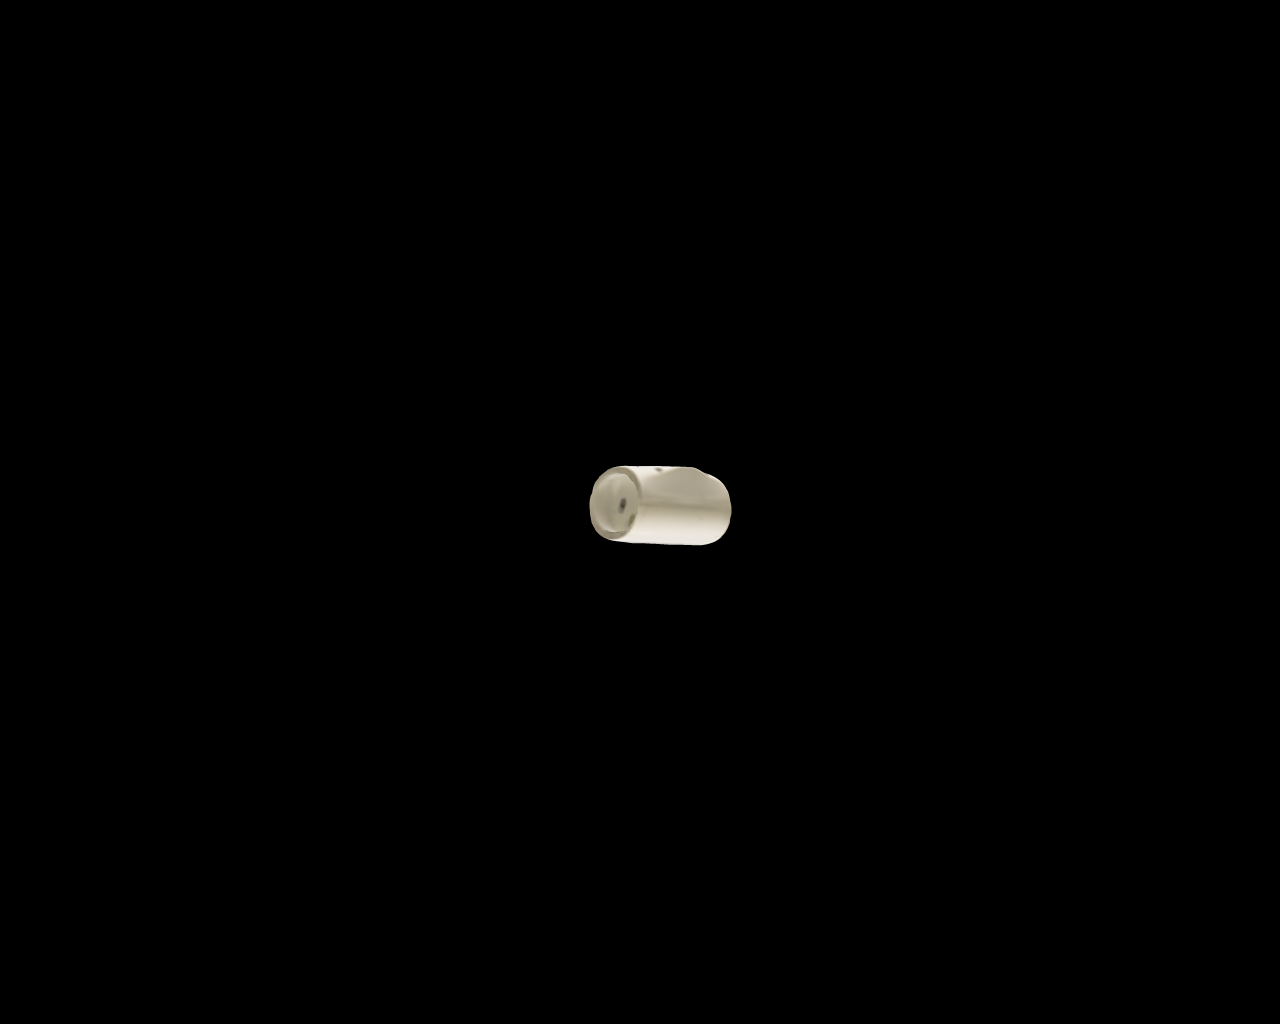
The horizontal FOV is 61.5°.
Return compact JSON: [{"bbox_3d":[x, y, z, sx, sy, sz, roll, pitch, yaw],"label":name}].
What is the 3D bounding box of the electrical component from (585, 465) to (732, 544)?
[{"bbox_3d":[0.001,-0.003,0.650,0.077,0.043,0.079,4,-6,-43],"label":"electrical component"}]
